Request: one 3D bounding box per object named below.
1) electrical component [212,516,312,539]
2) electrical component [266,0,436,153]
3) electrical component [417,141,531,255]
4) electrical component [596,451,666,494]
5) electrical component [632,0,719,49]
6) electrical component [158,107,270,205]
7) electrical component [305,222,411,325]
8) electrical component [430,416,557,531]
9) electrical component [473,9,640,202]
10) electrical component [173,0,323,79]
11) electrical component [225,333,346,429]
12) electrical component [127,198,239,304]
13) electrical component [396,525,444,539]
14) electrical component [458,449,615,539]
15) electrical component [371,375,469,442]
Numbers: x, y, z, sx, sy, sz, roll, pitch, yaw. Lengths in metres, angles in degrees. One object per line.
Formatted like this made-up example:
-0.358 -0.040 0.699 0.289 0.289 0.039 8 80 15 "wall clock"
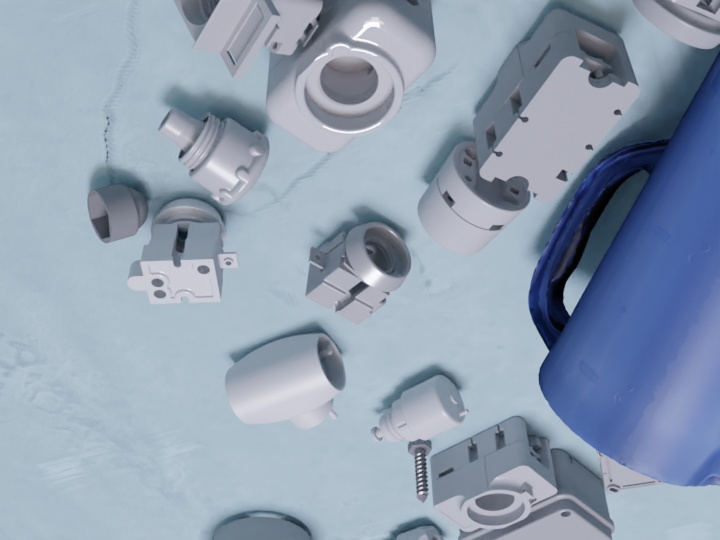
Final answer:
-0.085 0.261 0.937 0.099 0.064 0.099 0 134 0 "electrical component"
-0.006 -0.112 0.580 0.054 0.059 0.095 32 126 -28 "electrical component"
0.067 -0.042 0.653 0.055 0.055 0.047 21 134 -20 "electrical component"
0.224 0.120 0.807 0.096 0.061 0.061 -11 133 9 "electrical component"
0.176 -0.151 0.547 0.078 0.058 0.057 17 129 -16 "electrical component"
-0.088 -0.071 0.629 0.062 0.048 0.048 33 125 -20 "electrical component"
0.000 0.000 0.699 0.066 0.048 0.055 29 135 -26 "electrical component"
0.105 0.167 0.854 0.089 0.055 0.050 -31 127 26 "electrical component"
0.107 -0.093 0.602 0.050 0.055 0.089 20 131 -19 "electrical component"
-0.057 -0.139 0.544 0.064 0.081 0.042 -2 143 -41 "electrical component"
-0.045 0.090 0.786 0.077 0.043 0.079 -22 131 19 "electrical component"
-0.110 -0.012 0.677 0.066 0.055 0.048 -2 134 1 "electrical component"
0.043 0.252 0.945 0.062 0.043 0.043 -25 130 23 "electrical component"
0.144 0.208 0.894 0.113 0.057 0.078 -33 126 27 "electrical component"
0.042 0.109 0.808 0.078 0.040 0.040 -30 128 25 "electrical component"
